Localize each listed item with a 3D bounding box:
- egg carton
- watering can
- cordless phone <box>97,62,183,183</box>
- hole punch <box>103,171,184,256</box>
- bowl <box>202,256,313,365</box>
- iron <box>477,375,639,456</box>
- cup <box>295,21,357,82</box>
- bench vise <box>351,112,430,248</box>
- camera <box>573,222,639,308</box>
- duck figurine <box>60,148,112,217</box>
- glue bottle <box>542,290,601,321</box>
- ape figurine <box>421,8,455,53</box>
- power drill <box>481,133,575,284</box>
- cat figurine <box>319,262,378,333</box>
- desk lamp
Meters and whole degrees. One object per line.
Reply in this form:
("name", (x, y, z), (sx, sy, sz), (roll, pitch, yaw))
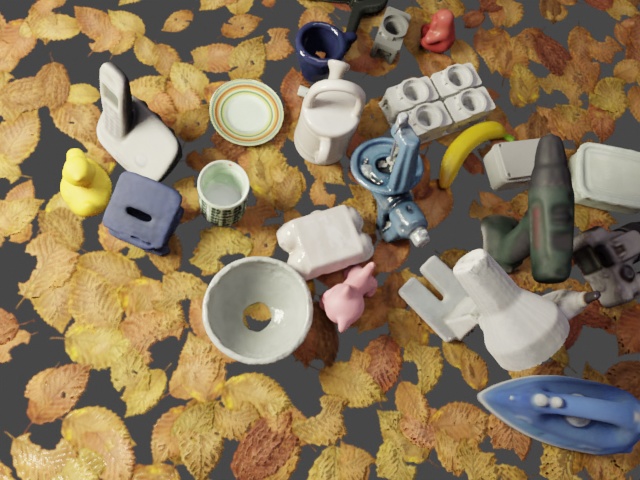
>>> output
("egg carton", (0.009, 0.003, 0.947), (0.150, 0.069, 0.107), (-18, 77, -15))
("watering can", (0.016, -0.216, 0.951), (0.101, 0.194, 0.173), (-11, 75, -13))
("cordless phone", (-0.286, -0.179, 0.889), (0.147, 0.185, 0.094), (41, 70, 4))
("hole punch", (-0.274, -0.040, 0.897), (0.108, 0.091, 0.101), (23, 70, -2))
("bowl", (-0.097, 0.114, 0.890), (0.167, 0.074, 0.167), (3, 72, -9))
("iron", (0.395, 0.266, 0.897), (0.258, 0.141, 0.119), (11, 71, -7))
("cup", (0.007, -0.336, 1.040), (0.118, 0.095, 0.091), (-22, 78, -16))
("bench vise", (0.138, -0.101, 0.924), (0.122, 0.219, 0.207), (-39, 83, -19))
("camera", (0.546, 0.029, 1.021), (0.137, 0.100, 0.143), (-22, 78, -16))
("duck figurine", (-0.373, -0.094, 0.899), (0.077, 0.086, 0.104), (-14, 76, -14))
("glue bottle", (0.398, 0.108, 0.931), (0.078, 0.173, 0.037), (-42, 84, -19))
("ape figurine", (0.232, -0.411, 1.106), (0.076, 0.092, 0.078), (44, 71, 5))
("power drill", (0.345, -0.032, 0.946), (0.076, 0.208, 0.229), (1, 73, -10))
("cat figurine", (0.048, 0.086, 0.903), (0.067, 0.117, 0.128), (38, 70, 3))
("desk lamp", (0.247, 0.102, 0.883), (0.203, 0.213, 0.118), (44, 71, 5))
